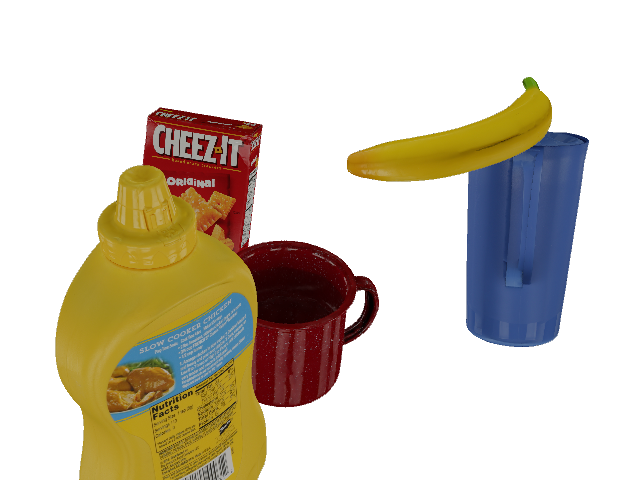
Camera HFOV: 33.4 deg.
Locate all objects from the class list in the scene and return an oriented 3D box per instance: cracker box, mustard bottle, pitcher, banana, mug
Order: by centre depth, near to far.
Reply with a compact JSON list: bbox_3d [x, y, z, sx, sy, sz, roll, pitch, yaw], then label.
[{"bbox_3d":[-0.071,0.052,0.484,0.096,0.192,0.058,-27,44,-32],"label":"mustard bottle"},{"bbox_3d":[-0.014,0.057,0.740,0.117,0.081,0.093,-14,41,-23],"label":"mug"},{"bbox_3d":[0.118,-0.080,0.849,0.197,0.037,0.070,-23,28,-25],"label":"banana"},{"bbox_3d":[0.226,-0.004,1.215,0.149,0.243,0.145,-7,16,-33],"label":"pitcher"},{"bbox_3d":[-0.184,-0.078,1.606,0.164,0.214,0.072,10,19,6],"label":"cracker box"}]
